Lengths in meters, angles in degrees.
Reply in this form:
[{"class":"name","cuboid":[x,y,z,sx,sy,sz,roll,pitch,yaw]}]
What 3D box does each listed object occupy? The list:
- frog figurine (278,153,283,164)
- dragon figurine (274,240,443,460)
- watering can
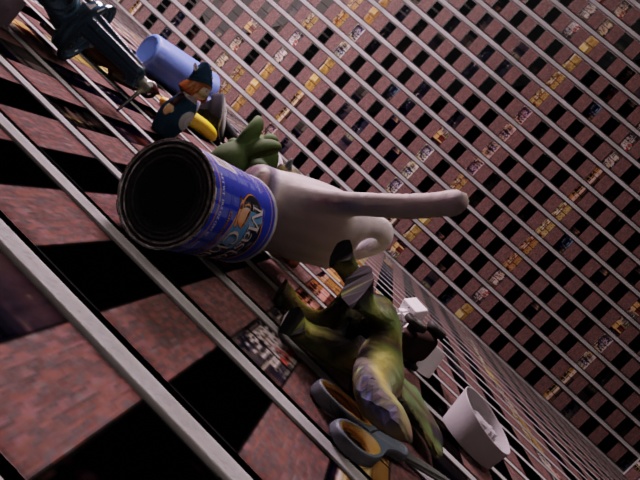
[{"class":"frog figurine","cuboid":[-0.108,-0.141,1.157,0.160,0.124,0.135,32,-16,13]},{"class":"dragon figurine","cuboid":[0.072,0.140,0.564,0.240,0.122,0.416,49,5,-22]},{"class":"watering can","cuboid":[0.002,-0.033,0.650,0.223,0.106,0.343,18,-21,-21]}]
